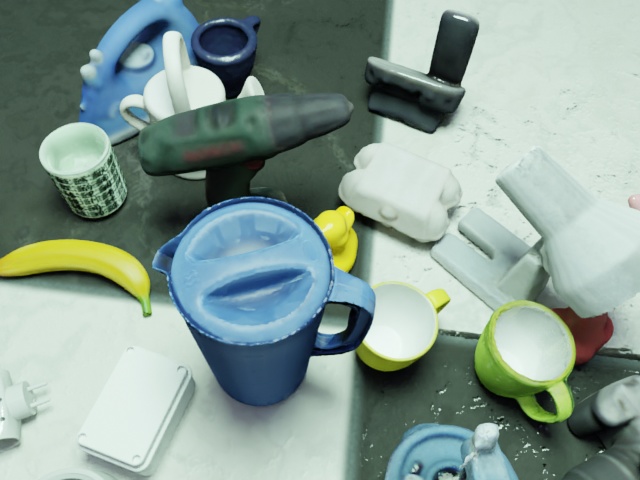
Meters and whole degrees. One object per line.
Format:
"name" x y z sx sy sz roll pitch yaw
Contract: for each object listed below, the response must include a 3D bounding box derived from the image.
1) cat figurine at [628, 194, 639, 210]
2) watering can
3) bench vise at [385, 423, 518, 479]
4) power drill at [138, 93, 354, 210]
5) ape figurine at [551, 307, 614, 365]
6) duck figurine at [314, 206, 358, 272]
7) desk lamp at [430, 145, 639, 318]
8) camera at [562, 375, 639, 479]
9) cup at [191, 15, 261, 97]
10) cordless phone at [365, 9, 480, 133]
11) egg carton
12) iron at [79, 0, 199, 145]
"cat figurine" 0.439 -0.018 0.713 0.127 0.118 0.067 34 64 15
"watering can" -0.160 -0.175 0.720 0.173 0.194 0.100 -23 64 -16
"bench vise" 0.136 0.243 0.483 0.122 0.220 0.207 -21 63 -15
"power drill" -0.083 -0.085 0.666 0.230 0.208 0.075 -6 60 -7
"ape figurine" 0.298 0.096 0.653 0.077 0.092 0.076 26 62 11
"duck figurine" 0.006 0.002 0.691 0.077 0.086 0.105 36 64 16
"desk lamp" 0.244 0.004 0.632 0.203 0.213 0.118 41 66 18
"camera" 0.305 0.225 0.574 0.137 0.101 0.143 -20 63 -14
"cup" -0.127 -0.265 0.832 0.091 0.095 0.118 33 63 15
"cordless phone" 0.140 -0.252 0.790 0.147 0.185 0.094 19 61 8
"egg carton" 0.104 -0.062 0.744 0.150 0.069 0.107 24 61 10
"iron" -0.257 -0.247 0.786 0.118 0.141 0.259 27 62 12
